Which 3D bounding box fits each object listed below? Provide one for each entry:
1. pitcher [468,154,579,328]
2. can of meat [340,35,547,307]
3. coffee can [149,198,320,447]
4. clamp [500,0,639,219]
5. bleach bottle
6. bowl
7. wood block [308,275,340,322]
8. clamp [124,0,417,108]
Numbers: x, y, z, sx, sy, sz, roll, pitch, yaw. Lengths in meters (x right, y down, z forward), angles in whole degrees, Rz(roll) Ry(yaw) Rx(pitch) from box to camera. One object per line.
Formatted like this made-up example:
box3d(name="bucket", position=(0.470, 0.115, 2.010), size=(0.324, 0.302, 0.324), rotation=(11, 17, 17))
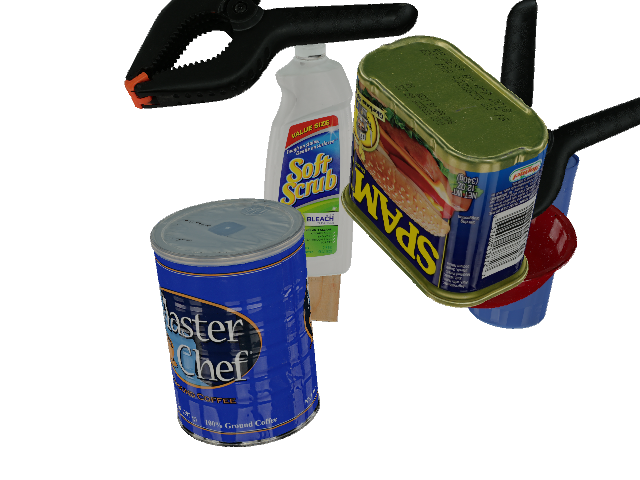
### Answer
box3d(name="pitcher", position=(0.254, -0.006, 1.426), size=(0.149, 0.243, 0.145), rotation=(5, 23, 4))
box3d(name="can of meat", position=(0.056, -0.034, 0.495), size=(0.057, 0.084, 0.102), rotation=(-22, 48, -24))
box3d(name="coffee can", position=(-0.056, 0.054, 0.731), size=(0.103, 0.140, 0.103), rotation=(-4, 22, 2))
box3d(name="clamp", position=(0.150, -0.067, 0.724), size=(0.120, 0.171, 0.039), rotation=(28, -7, 3))
box3d(name="bleach bottle", position=(-0.017, -0.087, 1.102), size=(0.102, 0.251, 0.068), rotation=(-1, 26, 2))
box3d(name="bowl", position=(0.137, 0.011, 0.928), size=(0.162, 0.055, 0.162), rotation=(1, 34, -1))
box3d(name="wood block", position=(-0.014, -0.007, 1.398), size=(0.090, 0.206, 0.091), rotation=(4, 24, 0))
box3d(name="clamp", position=(-0.045, -0.157, 0.779), size=(0.165, 0.210, 0.036), rotation=(44, -11, 23))
